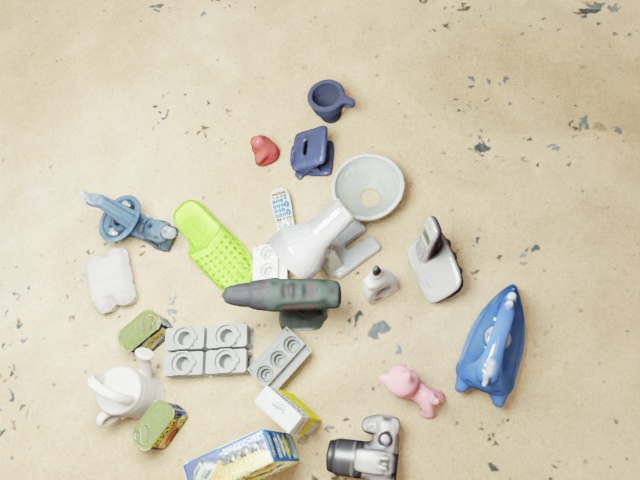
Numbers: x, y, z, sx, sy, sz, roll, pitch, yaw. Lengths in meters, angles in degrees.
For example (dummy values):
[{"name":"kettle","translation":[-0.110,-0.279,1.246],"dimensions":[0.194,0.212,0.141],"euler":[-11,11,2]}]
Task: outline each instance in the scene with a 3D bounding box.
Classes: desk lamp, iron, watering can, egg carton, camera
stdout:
[{"name":"desk lamp","translation":[0.011,0.004,1.215],"dimensions":[0.203,0.214,0.117],"euler":[-36,67,-4]},{"name":"iron","translation":[0.350,0.186,1.123],"dimensions":[0.118,0.142,0.258],"euler":[17,73,16]},{"name":"watering can","translation":[-0.407,0.306,1.188],"dimensions":[0.100,0.194,0.173],"euler":[8,71,14]},{"name":"egg carton","translation":[-0.491,0.095,1.352],"dimensions":[0.107,0.069,0.150],"euler":[-21,67,2]},{"name":"camera","translation":[0.083,0.408,1.109],"dimensions":[0.136,0.101,0.143],"euler":[3,70,12]}]

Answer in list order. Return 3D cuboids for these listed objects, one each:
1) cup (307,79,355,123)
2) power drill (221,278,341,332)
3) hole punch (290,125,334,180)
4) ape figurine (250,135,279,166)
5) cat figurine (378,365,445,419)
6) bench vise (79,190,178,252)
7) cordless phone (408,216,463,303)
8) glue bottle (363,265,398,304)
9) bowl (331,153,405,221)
[{"name":"cup","translation":[0.034,-0.329,1.402],"dimensions":[0.117,0.095,0.092],"euler":[14,73,15]},{"name":"power drill","translation":[-0.064,0.131,1.183],"dimensions":[0.229,0.209,0.075],"euler":[-6,68,8]},{"name":"hole punch","translation":[-0.023,-0.210,1.370],"dimensions":[0.101,0.091,0.108],"euler":[0,69,11]},{"name":"ape figurine","translation":[-0.143,-0.226,1.397],"dimensions":[0.076,0.092,0.078],"euler":[13,72,15]},{"name":"cat figurine","translation":[0.181,0.291,1.127],"dimensions":[0.127,0.118,0.067],"euler":[30,77,20]},{"name":"bench vise","translation":[-0.435,-0.059,1.318],"dimensions":[0.207,0.220,0.121],"euler":[-3,69,10]},{"name":"cordless phone","translation":[0.238,0.038,1.176],"dimensions":[0.094,0.185,0.147],"euler":[-23,67,2]},{"name":"glue bottle","translation":[0.121,0.085,1.186],"dimensions":[0.078,0.173,0.037],"euler":[-33,67,-3]},{"name":"bowl","translation":[0.112,-0.110,1.316],"dimensions":[0.167,0.075,0.167],"euler":[-3,69,9]}]
